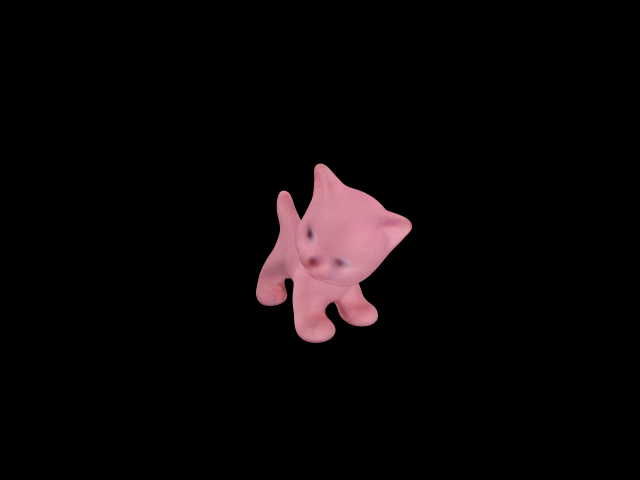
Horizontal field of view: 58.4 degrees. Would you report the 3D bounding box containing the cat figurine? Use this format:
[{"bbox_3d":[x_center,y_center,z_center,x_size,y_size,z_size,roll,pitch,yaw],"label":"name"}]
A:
[{"bbox_3d":[0.004,0.001,0.400,0.067,0.118,0.127,-12,23,-31],"label":"cat figurine"}]
